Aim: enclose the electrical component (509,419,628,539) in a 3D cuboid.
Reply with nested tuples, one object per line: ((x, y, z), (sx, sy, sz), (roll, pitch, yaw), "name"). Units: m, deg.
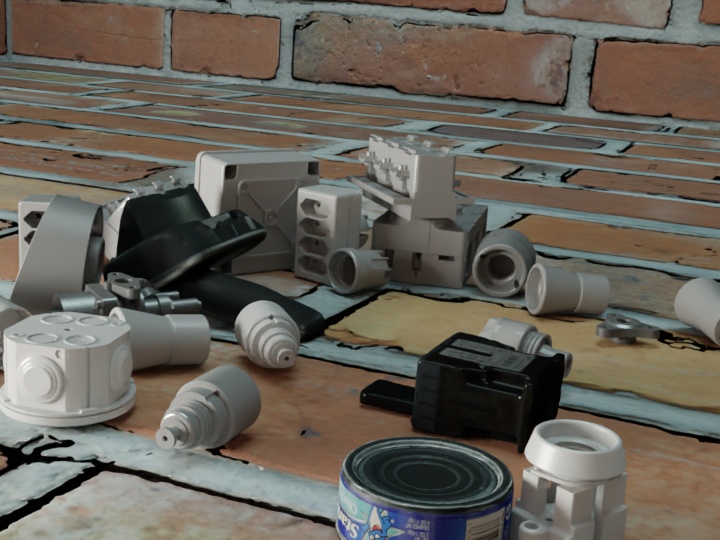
((0.103, 0.106, 0.521), (0.066, 0.055, 0.048), (-8, 18, -39), "electrical component")

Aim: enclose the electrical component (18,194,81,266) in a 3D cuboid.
((-0.276, -0.036, 0.971), (0.047, 0.065, 0.076), (2, 14, -5), "electrical component")

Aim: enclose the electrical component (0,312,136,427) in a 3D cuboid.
((-0.176, 0.059, 0.647), (0.080, 0.051, 0.080), (3, 14, -1), "electrical component")

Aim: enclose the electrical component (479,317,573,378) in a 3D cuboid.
((0.114, 0.058, 0.738), (0.062, 0.043, 0.043), (13, 17, 29), "electrical component")

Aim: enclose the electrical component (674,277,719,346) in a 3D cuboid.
((0.289, 0.037, 0.871), (0.044, 0.044, 0.065), (1, 19, -10), "electrical component")

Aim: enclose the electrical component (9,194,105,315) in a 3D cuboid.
((-0.229, -0.008, 0.817), (0.064, 0.099, 0.099), (8, 13, -7), "electrical component")

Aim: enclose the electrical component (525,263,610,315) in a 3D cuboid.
((0.179, 0.019, 0.917), (0.065, 0.044, 0.044), (5, 13, -12), "electrical component")

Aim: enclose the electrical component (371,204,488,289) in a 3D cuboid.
((0.071, -0.034, 1.055), (0.089, 0.061, 0.150), (7, 14, 13), "electrical component")

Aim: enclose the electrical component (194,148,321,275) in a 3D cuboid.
((-0.098, -0.056, 1.008), (0.109, 0.108, 0.056), (-7, 20, -36), "electrical component")

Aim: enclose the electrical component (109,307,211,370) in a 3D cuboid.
((-0.135, 0.047, 0.728), (0.065, 0.044, 0.044), (1, 13, -29), "electrical component")

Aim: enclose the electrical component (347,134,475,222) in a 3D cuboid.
((0.046, -0.088, 1.002), (0.079, 0.063, 0.121), (-2, 15, -20), "electrical component")

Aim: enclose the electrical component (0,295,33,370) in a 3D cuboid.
((-0.266, 0.027, 0.716), (0.077, 0.079, 0.044), (14, 62, 35), "electrical component")

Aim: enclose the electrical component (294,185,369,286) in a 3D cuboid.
((-0.018, -0.035, 0.995), (0.047, 0.083, 0.076), (15, 18, 37), "electrical component")

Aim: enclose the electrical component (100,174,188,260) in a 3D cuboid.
((-0.195, -0.046, 1.012), (0.078, 0.063, 0.121), (46, 19, 1), "electrical component")

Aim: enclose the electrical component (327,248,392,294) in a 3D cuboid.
((0.000, 0.000, 0.952), (0.040, 0.040, 0.046), (17, 14, 43), "electrical component")

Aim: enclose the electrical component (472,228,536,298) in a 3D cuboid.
((0.129, -0.005, 0.974), (0.055, 0.055, 0.047), (7, 18, 13), "electrical component")

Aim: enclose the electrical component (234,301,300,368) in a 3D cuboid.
((-0.060, 0.048, 0.740), (0.040, 0.040, 0.078), (-2, 15, -19), "electrical component")

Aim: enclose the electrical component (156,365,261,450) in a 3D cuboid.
((-0.088, 0.081, 0.604), (0.040, 0.040, 0.078), (9, 16, 22), "electrical component")
